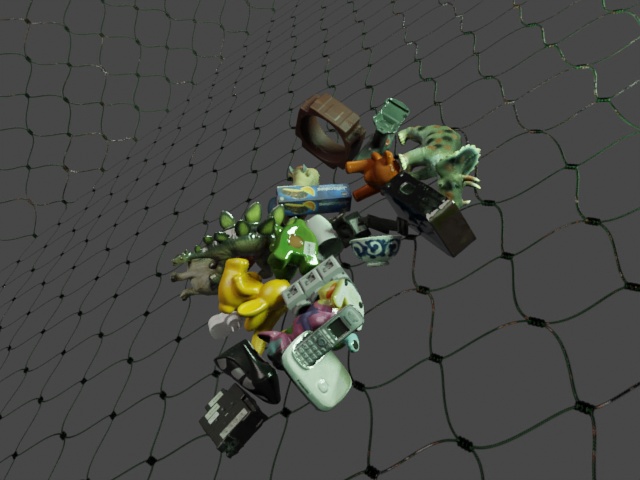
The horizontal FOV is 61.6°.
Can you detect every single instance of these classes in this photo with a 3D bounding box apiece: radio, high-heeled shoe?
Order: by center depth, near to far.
[{"bbox_3d":[-0.160,0.302,1.205,0.086,0.145,0.249,-30,-3,-27],"label":"high-heeled shoe"},{"bbox_3d":[0.237,-0.064,1.206,0.073,0.131,0.230,-41,34,-3],"label":"radio"}]

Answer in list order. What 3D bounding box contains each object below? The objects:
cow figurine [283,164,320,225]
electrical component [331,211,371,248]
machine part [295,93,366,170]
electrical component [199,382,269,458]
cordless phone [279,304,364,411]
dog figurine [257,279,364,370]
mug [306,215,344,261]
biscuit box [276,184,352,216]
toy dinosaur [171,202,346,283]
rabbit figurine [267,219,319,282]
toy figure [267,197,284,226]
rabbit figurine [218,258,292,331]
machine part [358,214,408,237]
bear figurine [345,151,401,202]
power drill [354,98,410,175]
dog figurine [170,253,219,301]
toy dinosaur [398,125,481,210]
[{"bbox_3d":[-0.060,-0.131,1.558,0.086,0.127,0.195,2,52,39],"label":"cow figurine"},{"bbox_3d":[0.089,-0.032,1.342,0.048,0.075,0.119,-35,-5,35],"label":"electrical component"},{"bbox_3d":[0.030,-0.324,1.613,0.201,0.201,0.087,37,62,9],"label":"machine part"},{"bbox_3d":[-0.187,0.372,1.133,0.115,0.058,0.134,-43,34,-13],"label":"electrical component"},{"bbox_3d":[0.029,0.222,1.036,0.184,0.146,0.089,-40,-1,5],"label":"cordless phone"},{"bbox_3d":[-0.026,0.189,1.167,0.219,0.108,0.191,-18,39,30],"label":"dog figurine"},{"bbox_3d":[-0.003,-0.004,1.377,0.109,0.080,0.107,-37,48,14],"label":"mug"},{"bbox_3d":[-0.016,-0.110,1.463,0.203,0.062,0.059,-5,50,-8],"label":"biscuit box"},{"bbox_3d":[-0.156,0.002,1.424,0.471,0.198,0.105,-10,41,-19],"label":"toy dinosaur"},{"bbox_3d":[-0.082,0.033,1.321,0.170,0.121,0.159,122,148,-54],"label":"rabbit figurine"},{"bbox_3d":[-0.125,-0.070,1.604,0.058,0.064,0.155,1,40,-11],"label":"toy figure"},{"bbox_3d":[-0.154,0.127,1.282,0.173,0.121,0.162,4,48,18],"label":"rabbit figurine"},{"bbox_3d":[0.157,-0.036,1.277,0.139,0.084,0.039,10,77,59],"label":"machine part"},{"bbox_3d":[0.139,-0.162,1.384,0.132,0.120,0.196,-16,9,5],"label":"bear figurine"},{"bbox_3d":[0.179,-0.305,1.513,0.232,0.086,0.207,-54,0,-23],"label":"power drill"},{"bbox_3d":[-0.306,0.097,1.551,0.191,0.121,0.172,-3,48,20],"label":"dog figurine"},{"bbox_3d":[0.300,-0.227,1.368,0.192,0.131,0.405,-10,35,14],"label":"toy dinosaur"}]
